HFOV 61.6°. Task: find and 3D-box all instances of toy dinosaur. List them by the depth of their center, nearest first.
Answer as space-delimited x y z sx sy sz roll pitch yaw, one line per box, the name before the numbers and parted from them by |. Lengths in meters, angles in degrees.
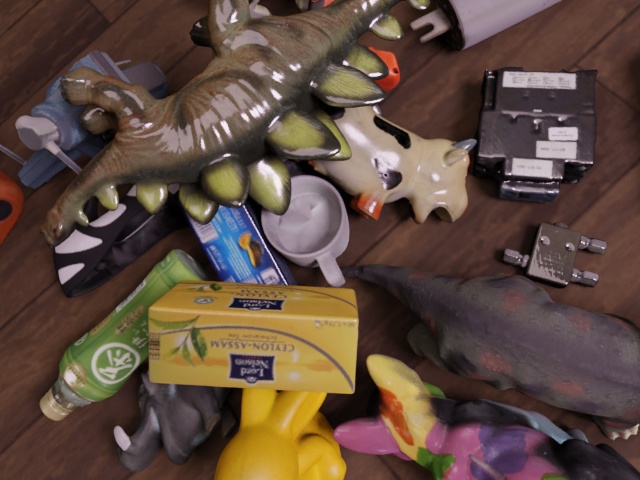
toy dinosaur | 0.186 0.084 0.448 0.405 0.192 0.131 13 77 13
toy dinosaur | -0.051 -0.139 0.478 0.471 0.105 0.198 -41 86 -3

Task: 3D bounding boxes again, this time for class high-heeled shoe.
high-heeled shoe | -0.188 0.001 0.607 0.249 0.086 0.145 3 80 17

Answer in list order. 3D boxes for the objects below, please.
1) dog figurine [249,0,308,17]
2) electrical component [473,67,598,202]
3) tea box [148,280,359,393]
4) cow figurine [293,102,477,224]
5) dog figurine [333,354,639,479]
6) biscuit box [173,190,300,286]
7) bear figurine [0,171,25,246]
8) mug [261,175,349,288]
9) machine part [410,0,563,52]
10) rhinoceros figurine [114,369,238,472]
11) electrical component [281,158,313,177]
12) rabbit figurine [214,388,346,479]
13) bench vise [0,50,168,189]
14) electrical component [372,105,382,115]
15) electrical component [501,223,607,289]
dog figurine | -0.061 -0.380 0.667 0.172 0.121 0.190 5 69 -6
electrical component | 0.220 -0.108 0.560 0.115 0.058 0.134 7 78 15
tea box | -0.053 0.080 0.472 0.170 0.098 0.068 4 99 0
cow figurine | 0.071 -0.085 0.558 0.195 0.085 0.127 36 93 -5
dog figurine | 0.126 0.179 0.449 0.219 0.191 0.108 23 88 1
biscuit box | -0.069 0.026 0.545 0.059 0.063 0.202 -28 95 5
bear figurine | -0.457 -0.082 0.662 0.196 0.120 0.132 43 91 20
mug | -0.001 -0.002 0.552 0.081 0.107 0.109 -33 74 1
machine part | 0.217 -0.281 0.595 0.243 0.079 0.079 -25 72 3
rhinoceros figurine | -0.136 0.156 0.557 0.112 0.073 0.190 32 84 16
electrical component | -0.045 -0.081 0.613 0.075 0.047 0.119 -34 70 2
rabbit figurine | -0.034 0.194 0.475 0.122 0.173 0.162 7 81 17
bench vise | -0.279 -0.120 0.615 0.241 0.128 0.224 -29 29 29
electrical component | 0.022 -0.141 0.605 0.102 0.078 0.045 -32 27 -3
electrical component | 0.236 0.013 0.544 0.094 0.021 0.063 15 79 16
